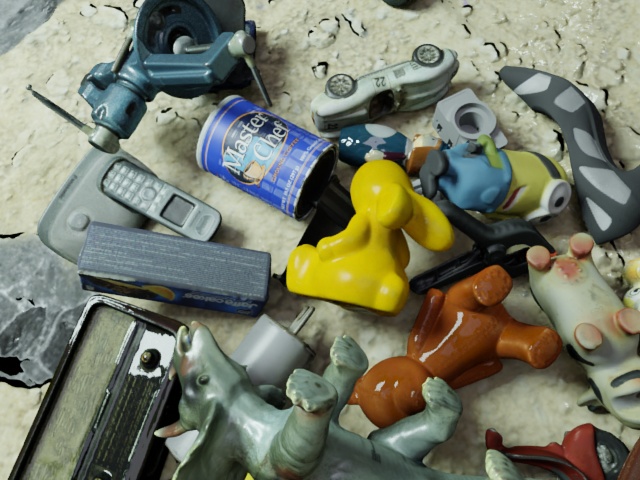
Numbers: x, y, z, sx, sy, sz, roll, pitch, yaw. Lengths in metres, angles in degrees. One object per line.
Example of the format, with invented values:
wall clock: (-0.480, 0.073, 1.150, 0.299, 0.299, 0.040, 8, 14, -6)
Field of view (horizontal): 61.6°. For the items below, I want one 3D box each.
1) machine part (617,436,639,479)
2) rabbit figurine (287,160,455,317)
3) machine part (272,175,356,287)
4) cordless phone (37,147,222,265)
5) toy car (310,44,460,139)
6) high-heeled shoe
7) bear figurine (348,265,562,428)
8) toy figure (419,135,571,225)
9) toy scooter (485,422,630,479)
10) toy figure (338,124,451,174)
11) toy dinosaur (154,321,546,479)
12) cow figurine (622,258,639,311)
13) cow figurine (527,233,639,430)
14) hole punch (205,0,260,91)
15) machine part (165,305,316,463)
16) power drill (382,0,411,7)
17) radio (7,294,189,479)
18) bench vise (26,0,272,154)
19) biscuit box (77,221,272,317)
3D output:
machine part: (0.333, 0.252, 0.467, 0.200, 0.087, 0.201, 40, 76, -31)
rabbit figurine: (0.055, -0.011, 0.570, 0.122, 0.162, 0.173, 23, 72, -23)
machine part: (-0.001, -0.002, 0.633, 0.039, 0.084, 0.139, 29, 80, 48)
cordless phone: (-0.223, -0.017, 0.648, 0.184, 0.088, 0.146, 27, 75, 7)
toy car: (0.085, -0.189, 0.689, 0.202, 0.073, 0.056, -20, 68, -3)
high-heeled shoe: (0.298, -0.110, 0.668, 0.249, 0.086, 0.145, 41, 108, 31)
bear figurine: (0.123, 0.128, 0.554, 0.196, 0.132, 0.120, -38, 93, -16)
toy figure: (0.203, -0.071, 0.616, 0.180, 0.082, 0.089, 9, 67, -14)
toy scooter: (0.219, 0.260, 0.532, 0.135, 0.075, 0.184, 20, 71, 11)
toy figure: (0.101, -0.109, 0.667, 0.155, 0.057, 0.064, 8, 59, 8)
toy dinosaur: (0.034, 0.207, 0.476, 0.405, 0.131, 0.192, 30, 115, -6)
cow figurine: (0.379, 0.103, 0.580, 0.098, 0.068, 0.167, -40, 73, -3)
cow figurine: (0.289, 0.103, 0.564, 0.085, 0.127, 0.195, -24, 56, 6)
hole punch: (-0.146, -0.260, 0.731, 0.142, 0.092, 0.115, 2, 96, 1)
machine part: (-0.083, 0.168, 0.579, 0.079, 0.079, 0.243, 34, 78, 13)
power drill: (0.101, -0.459, 0.783, 0.207, 0.086, 0.232, 24, 77, 3)
radio: (-0.223, 0.187, 0.582, 0.131, 0.073, 0.229, 15, 73, 8)
bench vise: (-0.170, -0.192, 0.598, 0.241, 0.128, 0.223, 13, 59, 40)
biscuit box: (-0.157, 0.036, 0.600, 0.203, 0.059, 0.063, 11, 62, -14)
